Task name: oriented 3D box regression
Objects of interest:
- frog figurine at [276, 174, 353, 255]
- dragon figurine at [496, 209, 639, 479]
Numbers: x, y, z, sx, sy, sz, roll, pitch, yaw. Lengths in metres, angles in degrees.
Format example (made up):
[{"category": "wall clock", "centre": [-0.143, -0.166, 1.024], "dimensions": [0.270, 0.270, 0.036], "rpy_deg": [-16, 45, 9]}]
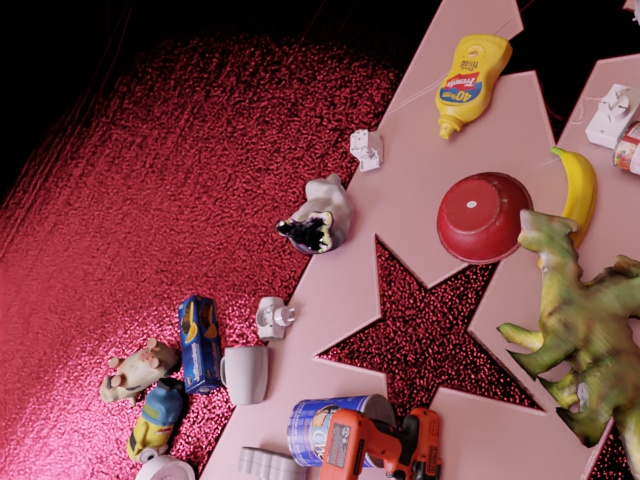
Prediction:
[{"category": "frog figurine", "centre": [0.003, -0.051, 1.009], "dimensions": [0.135, 0.122, 0.163], "rpy_deg": [-33, 17, 33]}, {"category": "dragon figurine", "centre": [0.375, 0.126, 0.625], "dimensions": [0.242, 0.121, 0.417], "rpy_deg": [-41, 62, 7]}]
